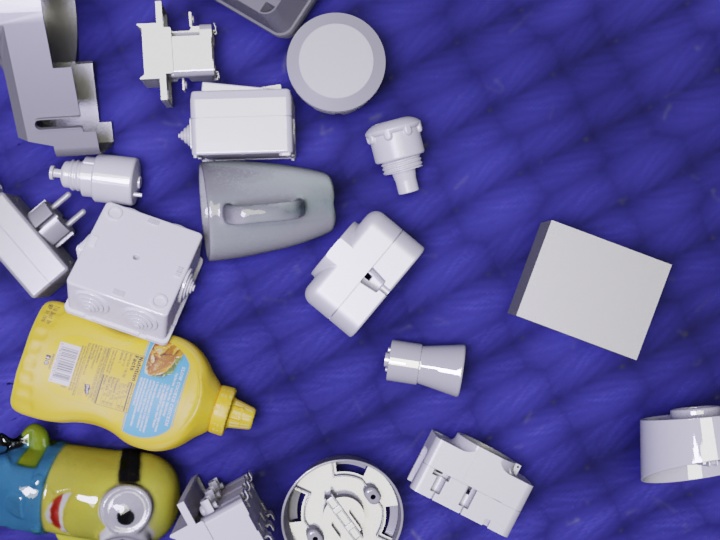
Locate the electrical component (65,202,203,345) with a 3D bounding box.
[{"bbox_3d":[-0.181,0.001,0.870,0.100,0.048,0.099,19,57,-1],"label":"electrical component"}]

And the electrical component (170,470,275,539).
[{"bbox_3d":[-0.106,0.201,0.854,0.063,0.121,0.078,-29,91,-4],"label":"electrical component"}]

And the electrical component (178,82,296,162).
[{"bbox_3d":[-0.102,-0.121,0.885,0.096,0.061,0.061,-2,91,0],"label":"electrical component"}]

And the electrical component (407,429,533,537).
[{"bbox_3d":[0.093,0.172,0.894,0.089,0.050,0.055,27,89,-1],"label":"electrical component"}]

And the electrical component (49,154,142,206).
[{"bbox_3d":[-0.217,-0.076,0.892,0.078,0.040,0.040,6,90,-1],"label":"electrical component"}]

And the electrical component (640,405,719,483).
[{"bbox_3d":[0.277,0.144,0.878,0.099,0.099,0.064,-5,84,-1],"label":"electrical component"}]

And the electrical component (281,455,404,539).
[{"bbox_3d":[-0.014,0.200,0.885,0.099,0.064,0.099,0,90,-1],"label":"electrical component"}]

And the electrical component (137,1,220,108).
[{"bbox_3d":[-0.150,-0.178,0.893,0.064,0.042,0.081,-3,91,-3],"label":"electrical component"}]

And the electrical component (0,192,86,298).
[{"bbox_3d":[-0.262,-0.032,0.888,0.076,0.047,0.083,-40,91,-1],"label":"electrical component"}]

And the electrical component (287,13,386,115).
[{"bbox_3d":[-0.020,-0.168,0.891,0.080,0.051,0.080,0,90,-1],"label":"electrical component"}]

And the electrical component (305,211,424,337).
[{"bbox_3d":[0.000,0.000,0.890,0.059,0.054,0.095,40,89,-1],"label":"electrical component"}]

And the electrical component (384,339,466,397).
[{"bbox_3d":[0.053,0.079,0.899,0.065,0.044,0.044,8,90,3],"label":"electrical component"}]

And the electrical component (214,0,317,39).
[{"bbox_3d":[-0.087,-0.248,0.872,0.113,0.057,0.078,33,89,16],"label":"electrical component"}]

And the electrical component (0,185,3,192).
[{"bbox_3d":[-0.335,-0.075,0.889,0.064,0.042,0.081,-22,91,-3],"label":"electrical component"}]

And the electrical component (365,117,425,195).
[{"bbox_3d":[0.033,-0.095,0.897,0.048,0.048,0.062,-15,97,-1],"label":"electrical component"}]
